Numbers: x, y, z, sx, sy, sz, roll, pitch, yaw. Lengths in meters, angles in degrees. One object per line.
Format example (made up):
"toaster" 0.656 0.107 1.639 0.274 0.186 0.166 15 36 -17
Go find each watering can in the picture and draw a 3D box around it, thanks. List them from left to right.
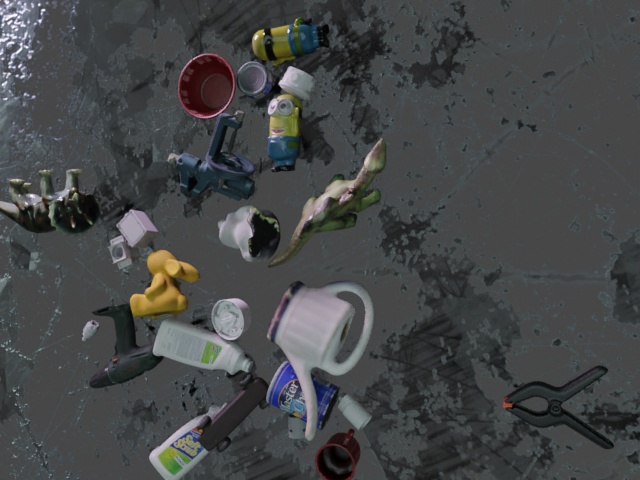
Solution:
"watering can" -0.021 0.234 1.145 0.225 0.102 0.352 22 71 20

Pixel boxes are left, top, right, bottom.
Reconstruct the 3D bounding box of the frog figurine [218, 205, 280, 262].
"frog figurine" -0.173 -0.014 1.245 0.158 0.124 0.137 -8 99 54

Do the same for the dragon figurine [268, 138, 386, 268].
"dragon figurine" 0.003 -0.056 1.104 0.407 0.243 0.123 -45 84 11
